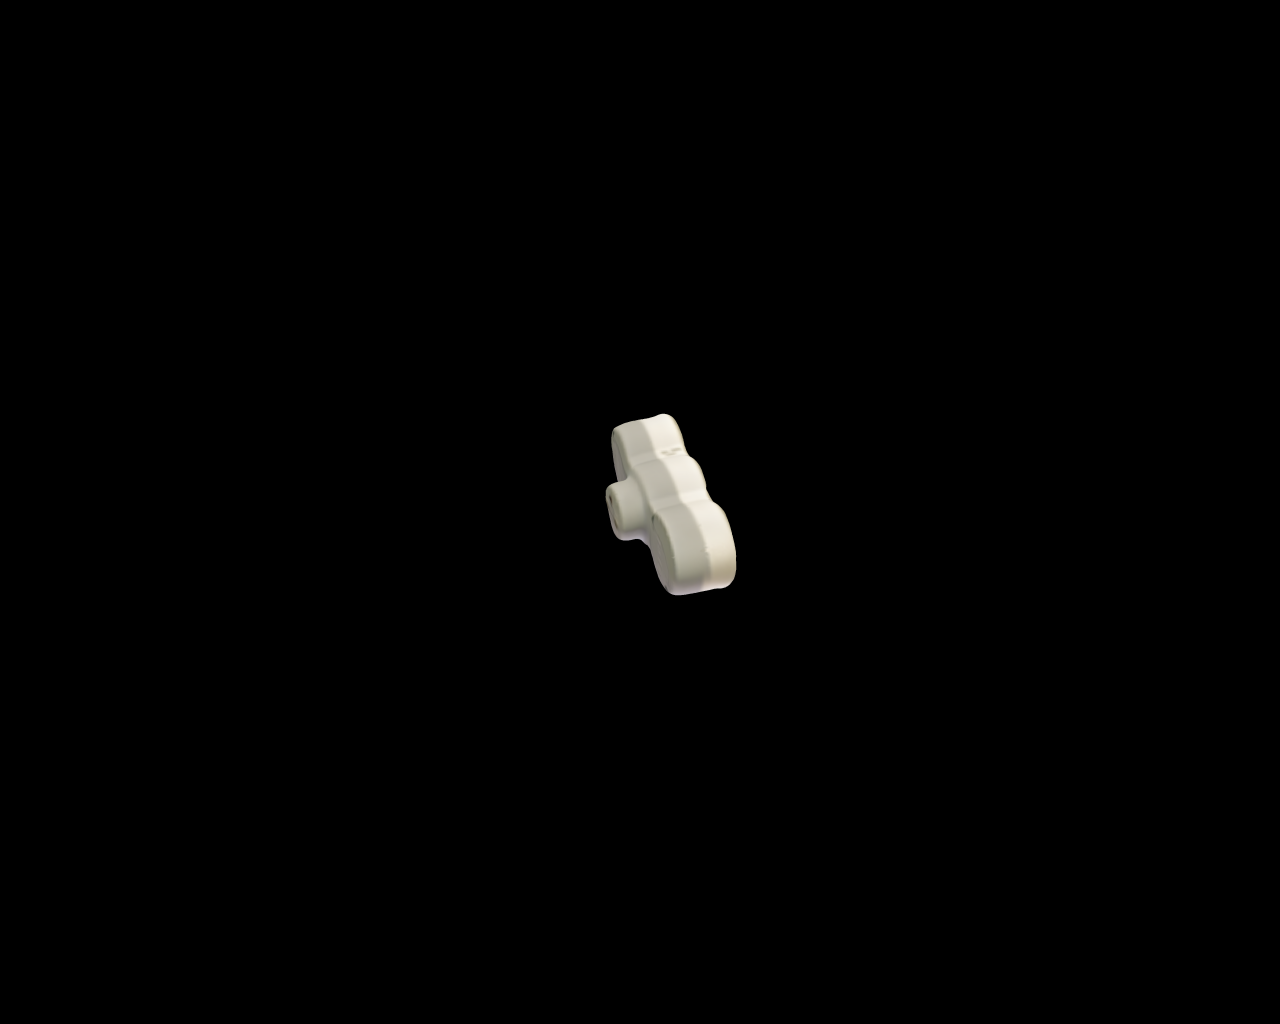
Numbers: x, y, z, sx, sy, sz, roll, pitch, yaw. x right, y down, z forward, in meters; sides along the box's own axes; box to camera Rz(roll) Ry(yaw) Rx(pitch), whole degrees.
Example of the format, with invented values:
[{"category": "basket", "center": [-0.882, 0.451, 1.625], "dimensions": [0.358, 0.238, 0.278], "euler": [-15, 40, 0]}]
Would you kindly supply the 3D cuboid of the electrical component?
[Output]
[{"category": "electrical component", "center": [0.001, -0.003, 0.650], "dimensions": [0.074, 0.052, 0.138], "euler": [-11, 43, -12]}]
